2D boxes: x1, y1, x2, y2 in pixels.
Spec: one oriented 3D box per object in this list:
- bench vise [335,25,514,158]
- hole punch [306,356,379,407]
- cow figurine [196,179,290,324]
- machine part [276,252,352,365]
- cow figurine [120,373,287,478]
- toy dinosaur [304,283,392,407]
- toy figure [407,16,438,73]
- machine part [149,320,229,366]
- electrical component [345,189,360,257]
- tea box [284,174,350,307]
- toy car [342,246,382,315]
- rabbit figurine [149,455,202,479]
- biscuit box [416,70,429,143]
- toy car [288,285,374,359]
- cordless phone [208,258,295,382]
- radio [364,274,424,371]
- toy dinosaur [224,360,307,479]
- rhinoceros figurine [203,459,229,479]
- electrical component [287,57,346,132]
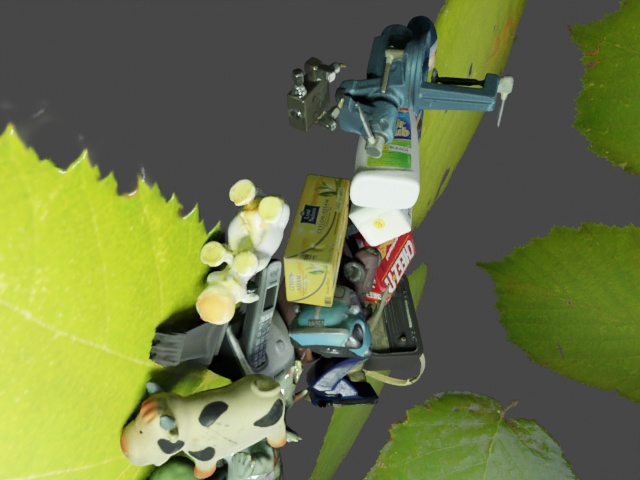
[{"bbox_3d":[0.149,-0.212,0.769,0.128,0.241,0.224,80,22,-54],"label":"bench vise"},{"bbox_3d":[0.034,0.226,0.911,0.142,0.116,0.092,-154,-120,-84],"label":"hole punch"},{"bbox_3d":[-0.090,0.018,0.639,0.167,0.068,0.098,-65,168,1],"label":"cow figurine"},{"bbox_3d":[-0.007,0.113,0.954,0.201,0.087,0.201,-66,160,2],"label":"machine part"},{"bbox_3d":[-0.134,0.213,0.635,0.195,0.086,0.127,-12,126,-25],"label":"cow figurine"},{"bbox_3d":[0.050,0.226,1.104,0.471,0.105,0.198,127,-27,-60],"label":"toy dinosaur"},{"bbox_3d":[0.181,-0.339,0.967,0.064,0.058,0.154,-27,164,6],"label":"toy figure"},{"bbox_3d":[-0.149,0.119,0.643,0.084,0.039,0.139,-62,164,6],"label":"machine part"},{"bbox_3d":[0.057,-0.028,0.922,0.075,0.048,0.119,-17,85,-64],"label":"electrical component"},{"bbox_3d":[-0.002,-0.002,0.769,0.098,0.068,0.170,91,8,-46],"label":"tea box"},{"bbox_3d":[0.056,0.103,0.903,0.089,0.053,0.202,-35,144,-62],"label":"toy car"},{"bbox_3d":[-0.194,0.353,0.672,0.170,0.121,0.159,-62,167,-5],"label":"rabbit figurine"},{"bbox_3d":[0.158,-0.242,1.006,0.059,0.063,0.202,-59,161,-23],"label":"biscuit box"},{"bbox_3d":[0.026,0.120,0.807,0.161,0.109,0.103,38,53,-59],"label":"toy car"},{"bbox_3d":[-0.077,0.106,0.761,0.146,0.089,0.184,-16,124,-67],"label":"cordless phone"},{"bbox_3d":[0.151,0.181,1.231,0.073,0.131,0.230,108,-18,-51],"label":"radio"},{"bbox_3d":[-0.097,0.387,0.821,0.192,0.131,0.404,18,71,-63],"label":"toy dinosaur"},{"bbox_3d":[-0.194,0.434,0.868,0.190,0.073,0.112,-43,162,-54],"label":"rhinoceros figurine"},{"bbox_3d":[-0.003,-0.177,0.665,0.078,0.045,0.102,-55,159,-35],"label":"electrical component"}]
